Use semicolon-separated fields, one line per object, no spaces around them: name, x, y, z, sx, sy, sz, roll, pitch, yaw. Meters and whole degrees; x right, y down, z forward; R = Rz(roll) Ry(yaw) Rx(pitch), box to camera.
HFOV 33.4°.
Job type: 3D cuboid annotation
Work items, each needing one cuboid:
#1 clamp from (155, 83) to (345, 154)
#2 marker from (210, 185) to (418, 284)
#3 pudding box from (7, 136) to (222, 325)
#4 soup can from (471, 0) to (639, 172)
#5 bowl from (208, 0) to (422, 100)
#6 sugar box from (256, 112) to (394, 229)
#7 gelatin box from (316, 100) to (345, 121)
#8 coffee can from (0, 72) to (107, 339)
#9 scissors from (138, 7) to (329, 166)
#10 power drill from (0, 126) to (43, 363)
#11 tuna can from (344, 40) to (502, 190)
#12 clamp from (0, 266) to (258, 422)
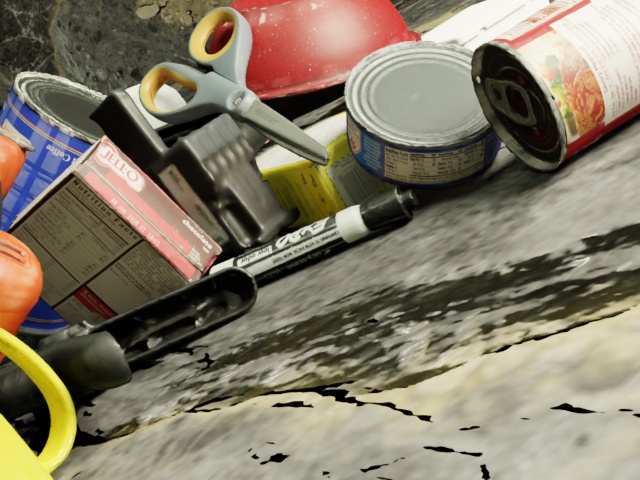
clamp;-0.036;-0.094;0.755;0.209;0.036;0.165;-30;19;-29
marker;-0.004;0.001;0.563;0.121;0.020;0.020;-24;14;20
pudding box;-0.123;0.005;0.599;0.114;0.090;0.039;-32;18;42
soup can;0.133;-0.087;0.510;0.102;0.068;0.069;-31;14;-13
bowl;-0.013;-0.146;0.742;0.162;0.055;0.162;-13;21;5
sugar box;-0.003;-0.044;0.674;0.093;0.048;0.176;-35;11;-25
gelatin box;0.023;-0.083;0.793;0.089;0.030;0.073;-38;15;-36
coffee can;-0.177;-0.022;0.690;0.140;0.102;0.102;-60;6;17
scissors;-0.041;-0.098;0.647;0.202;0.016;0.096;15;72;46
power drill;-0.201;0.032;0.551;0.185;0.057;0.188;-50;34;22
tuna can;0.056;-0.067;0.568;0.086;0.034;0.086;-2;48;2
clamp;-0.113;0.057;0.544;0.172;0.039;0.120;-19;0;41
